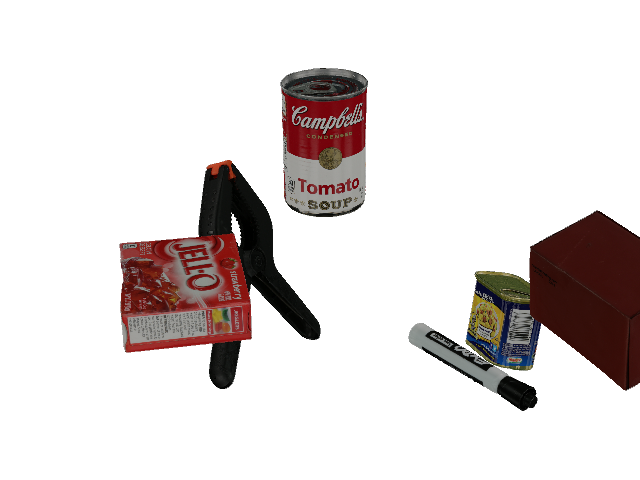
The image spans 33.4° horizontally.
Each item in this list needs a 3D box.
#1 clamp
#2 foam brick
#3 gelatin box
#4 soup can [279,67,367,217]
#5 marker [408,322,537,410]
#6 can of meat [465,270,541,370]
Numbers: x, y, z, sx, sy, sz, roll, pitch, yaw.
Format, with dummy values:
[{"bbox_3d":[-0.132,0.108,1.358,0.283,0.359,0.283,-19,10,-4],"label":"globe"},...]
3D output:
[{"bbox_3d":[-0.067,0.026,1.042,0.036,0.210,0.164,-11,0,35],"label":"clamp"},{"bbox_3d":[0.156,0.030,0.573,0.051,0.053,0.078,-25,41,-20],"label":"foam brick"},{"bbox_3d":[-0.082,0.028,0.637,0.073,0.030,0.089,-5,28,-8],"label":"gelatin box"},{"bbox_3d":[0.003,-0.078,0.850,0.068,0.102,0.068,0,28,0],"label":"soup can"},{"bbox_3d":[0.114,0.095,0.803,0.020,0.020,0.121,0,21,-42],"label":"marker"},{"bbox_3d":[0.206,0.089,1.191,0.057,0.084,0.102,4,14,-17],"label":"can of meat"}]
